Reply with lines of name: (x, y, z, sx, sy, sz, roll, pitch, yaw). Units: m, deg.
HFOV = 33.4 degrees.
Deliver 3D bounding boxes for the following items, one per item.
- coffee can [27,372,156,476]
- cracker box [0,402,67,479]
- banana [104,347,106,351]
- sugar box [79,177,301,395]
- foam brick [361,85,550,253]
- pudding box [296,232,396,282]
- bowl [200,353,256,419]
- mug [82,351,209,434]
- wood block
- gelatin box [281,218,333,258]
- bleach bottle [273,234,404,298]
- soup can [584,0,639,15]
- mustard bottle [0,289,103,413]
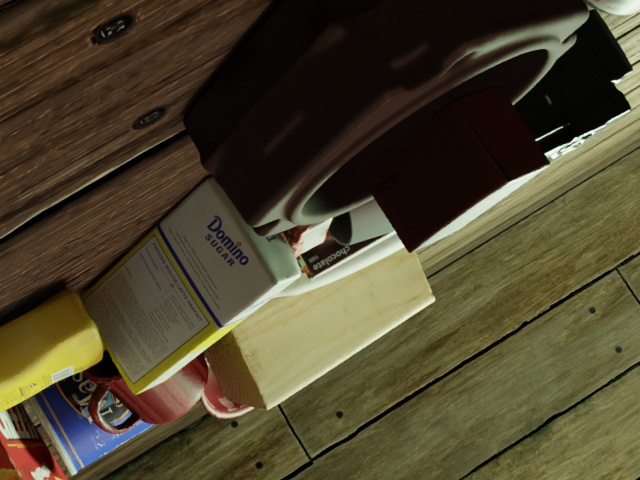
coffee can: (-0.205, 0.148, 1.037, 0.140, 0.103, 0.103, -30, 171, -17)
cracker box: (-0.266, 0.241, 0.970, 0.072, 0.214, 0.164, -33, 172, -8)
banana: (-0.228, 0.092, 0.881, 0.197, 0.037, 0.070, -29, 157, -21)
sugar box: (-0.101, 0.034, 0.801, 0.176, 0.093, 0.048, -37, 171, 32)
foam brick: (0.072, -0.038, 0.571, 0.051, 0.053, 0.078, -22, 168, -48)
pudding box: (0.018, -0.033, 0.853, 0.113, 0.090, 0.039, -31, 172, -6)
bowl: (-0.084, 0.101, 1.098, 0.161, 0.055, 0.162, -33, 137, -38)
mug: (-0.157, 0.119, 0.940, 0.093, 0.081, 0.117, 9, -124, 40)
wood block: (-0.006, 0.068, 1.014, 0.205, 0.090, 0.091, -30, -167, -28)
gelatin box: (-0.024, -0.031, 0.769, 0.030, 0.073, 0.089, -30, 172, -9)
bleach bottle: (-0.006, 0.001, 0.916, 0.251, 0.102, 0.068, -32, -178, 0)
soup can: (0.210, -0.197, 0.680, 0.068, 0.068, 0.102, -28, 171, -25)
mustard bottle: (-0.255, 0.107, 0.778, 0.191, 0.058, 0.096, -29, 171, -20)
